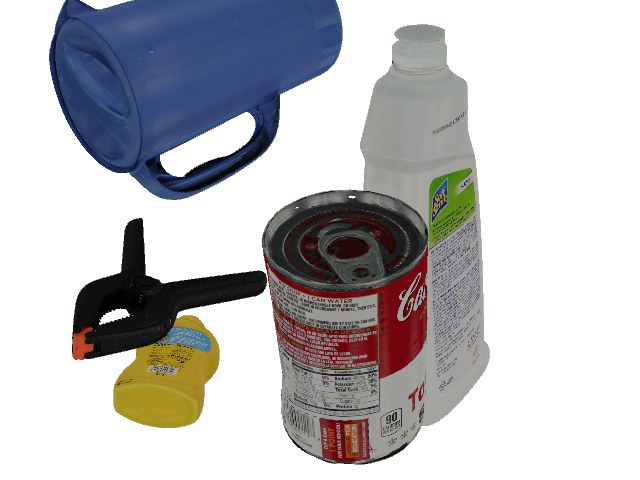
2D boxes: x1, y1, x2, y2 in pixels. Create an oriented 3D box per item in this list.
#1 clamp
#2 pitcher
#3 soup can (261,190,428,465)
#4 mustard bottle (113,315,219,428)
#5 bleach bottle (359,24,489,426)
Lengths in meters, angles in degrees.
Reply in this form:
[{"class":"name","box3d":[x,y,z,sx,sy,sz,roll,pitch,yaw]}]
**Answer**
[{"class":"clamp","box3d":[-0.174,0.047,1.022,0.165,0.036,0.209,26,35,25]},{"class":"pitcher","box3d":[-0.095,-0.151,0.924,0.242,0.149,0.145,-28,46,-33]},{"class":"soup can","box3d":[0.012,0.039,0.462,0.068,0.102,0.068,-2,35,1]},{"class":"mustard bottle","box3d":[-0.167,0.139,1.227,0.096,0.058,0.191,6,25,4]},{"class":"bleach bottle","box3d":[0.065,-0.011,0.661,0.068,0.251,0.102,16,35,28]}]
